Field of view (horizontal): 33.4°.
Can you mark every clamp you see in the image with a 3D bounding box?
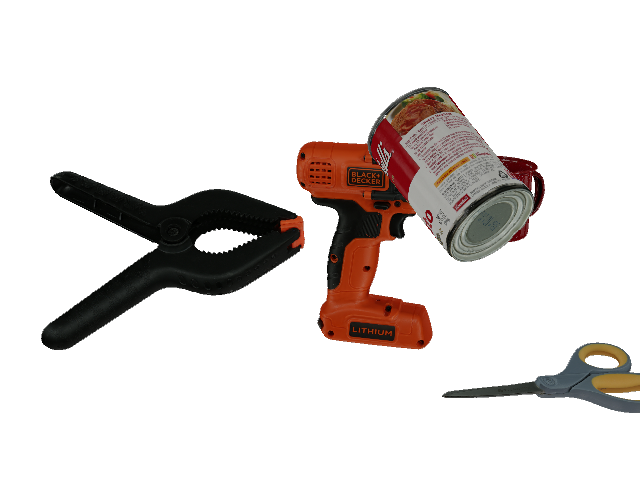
[{"bbox_3d":[-0.120,-0.004,0.840,0.210,0.164,0.036,-11,-35,-6],"label":"clamp"}]

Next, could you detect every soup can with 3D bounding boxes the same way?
[{"bbox_3d":[0.086,-0.044,0.708,0.068,0.069,0.102,0,44,-42],"label":"soup can"}]

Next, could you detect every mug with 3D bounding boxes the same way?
[{"bbox_3d":[0.203,-0.048,1.199,0.117,0.081,0.093,-9,19,-31],"label":"mug"}]

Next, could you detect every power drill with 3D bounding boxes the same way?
[{"bbox_3d":[0.069,0.002,0.968,0.184,0.188,0.057,5,19,12],"label":"power drill"}]

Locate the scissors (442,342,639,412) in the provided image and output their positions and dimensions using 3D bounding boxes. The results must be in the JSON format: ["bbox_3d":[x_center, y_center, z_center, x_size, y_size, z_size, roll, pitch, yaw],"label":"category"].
[{"bbox_3d":[0.197,0.115,0.918,0.201,0.016,0.096,6,28,-5],"label":"scissors"}]
